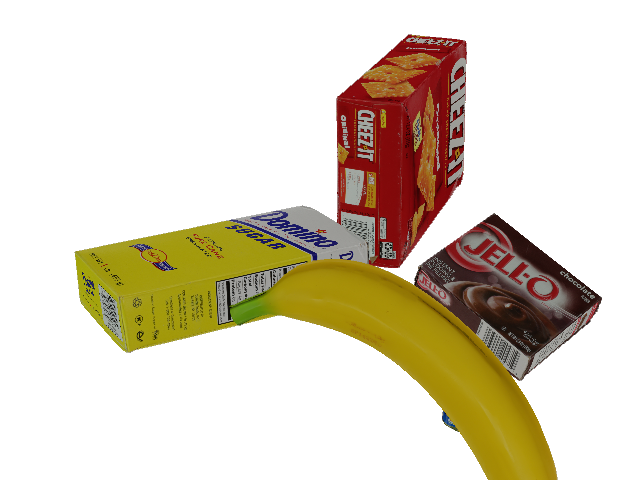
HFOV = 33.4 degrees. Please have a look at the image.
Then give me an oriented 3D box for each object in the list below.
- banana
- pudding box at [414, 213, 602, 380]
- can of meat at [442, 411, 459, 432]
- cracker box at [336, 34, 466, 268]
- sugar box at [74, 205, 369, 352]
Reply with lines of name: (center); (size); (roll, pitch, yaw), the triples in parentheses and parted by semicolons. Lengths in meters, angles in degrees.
banana: (0.052, 0.066, 0.534); (0.198, 0.070, 0.037); (36, 26, 5)
pudding box: (0.142, 0.041, 0.815); (0.089, 0.039, 0.114); (-33, 63, -30)
can of meat: (0.175, 0.155, 1.182); (0.057, 0.084, 0.102); (16, 27, 20)
cracker box: (0.083, -0.092, 1.037); (0.072, 0.164, 0.213); (10, 28, 21)
sugar box: (-0.065, 0.021, 0.715); (0.176, 0.048, 0.093); (-15, 25, -26)
